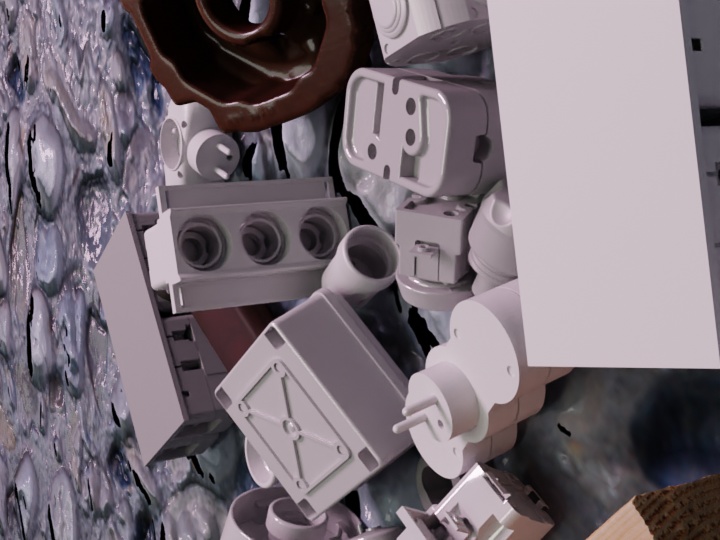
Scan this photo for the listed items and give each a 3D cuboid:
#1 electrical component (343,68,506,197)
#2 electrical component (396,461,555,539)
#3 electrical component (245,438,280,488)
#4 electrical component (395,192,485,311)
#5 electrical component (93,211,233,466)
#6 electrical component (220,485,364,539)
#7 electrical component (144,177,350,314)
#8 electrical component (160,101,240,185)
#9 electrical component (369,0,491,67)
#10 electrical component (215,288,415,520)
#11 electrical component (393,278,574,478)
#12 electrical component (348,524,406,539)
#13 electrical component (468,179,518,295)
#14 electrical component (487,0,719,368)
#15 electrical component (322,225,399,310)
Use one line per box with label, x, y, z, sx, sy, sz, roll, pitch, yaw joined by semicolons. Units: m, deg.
electrical component;0.041;-0.074;0.568;0.095;0.059;0.053;30;120;52
electrical component;0.062;0.136;0.557;0.063;0.081;0.042;-51;48;11
electrical component;-0.045;0.123;0.739;0.045;0.055;0.045;14;107;56
electrical component;0.044;-0.011;0.580;0.048;0.066;0.055;10;116;21
electrical component;-0.161;0.055;0.905;0.105;0.060;0.186;-47;56;50
electrical component;-0.048;0.188;0.715;0.099;0.099;0.064;33;116;51
electrical component;-0.073;-0.016;0.698;0.063;0.121;0.078;-18;79;60
electrical component;-0.119;-0.093;0.830;0.079;0.044;0.077;35;124;49
electrical component;0.042;-0.138;0.539;0.080;0.080;0.051;-18;85;57
electrical component;-0.024;0.085;0.668;0.108;0.056;0.108;52;140;8
electrical component;0.049;0.062;0.538;0.052;0.074;0.138;57;151;24
electrical component;0.017;0.195;0.667;0.040;0.040;0.078;-34;67;54
electrical component;0.075;-0.011;0.541;0.043;0.043;0.062;55;139;38
electrical component;0.118;-0.056;0.450;0.105;0.060;0.186;-7;89;58
electrical component;0.000;0.000;0.664;0.046;0.040;0.040;-49;54;55
